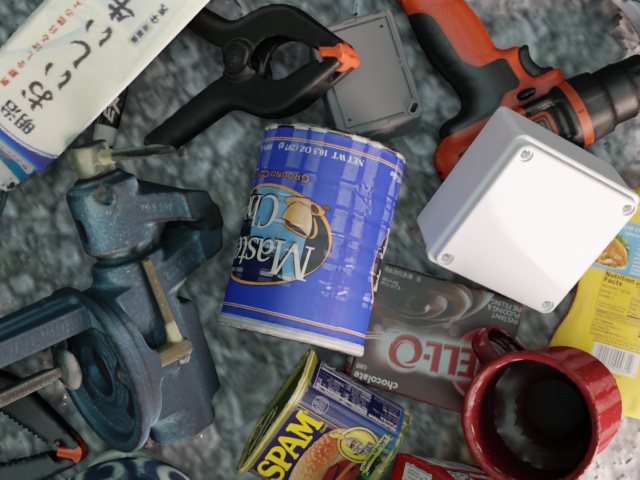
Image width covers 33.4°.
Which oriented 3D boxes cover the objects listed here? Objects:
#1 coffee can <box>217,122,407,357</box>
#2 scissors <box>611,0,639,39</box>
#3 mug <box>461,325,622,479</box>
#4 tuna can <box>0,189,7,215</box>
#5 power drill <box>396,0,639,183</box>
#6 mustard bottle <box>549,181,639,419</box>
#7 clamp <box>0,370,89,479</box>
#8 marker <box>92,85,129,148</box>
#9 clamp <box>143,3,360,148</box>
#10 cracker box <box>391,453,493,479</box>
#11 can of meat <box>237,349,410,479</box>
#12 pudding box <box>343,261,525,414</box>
[{"bbox_3d":[-0.005,0.001,0.737,0.103,0.103,0.140,14,84,-2],"label":"coffee can"},{"bbox_3d":[0.219,-0.191,0.769,0.201,0.016,0.096,45,50,-5],"label":"scissors"},{"bbox_3d":[0.146,0.106,0.718,0.093,0.081,0.117,-48,69,23],"label":"mug"},{"bbox_3d":[-0.270,-0.038,0.766,0.086,0.034,0.086,0,89,-3],"label":"tuna can"},{"bbox_3d":[0.141,-0.145,0.773,0.184,0.057,0.187,-26,90,-3],"label":"power drill"},{"bbox_3d":[0.230,0.027,0.762,0.096,0.058,0.191,17,93,21],"label":"mustard bottle"},{"bbox_3d":[-0.270,0.123,0.761,0.210,0.036,0.164,4,87,-1],"label":"clamp"},{"bbox_3d":[-0.151,-0.101,0.779,0.020,0.020,0.121,13,88,-2],"label":"marker"},{"bbox_3d":[-0.057,-0.133,0.749,0.172,0.039,0.120,-10,90,24],"label":"clamp"},{"bbox_3d":[0.109,0.267,0.729,0.164,0.072,0.214,16,87,-26],"label":"cracker box"},{"bbox_3d":[0.003,0.139,0.748,0.084,0.057,0.102,30,121,-5],"label":"can of meat"},{"bbox_3d":[0.082,0.073,0.775,0.113,0.039,0.090,16,88,-2],"label":"pudding box"}]
